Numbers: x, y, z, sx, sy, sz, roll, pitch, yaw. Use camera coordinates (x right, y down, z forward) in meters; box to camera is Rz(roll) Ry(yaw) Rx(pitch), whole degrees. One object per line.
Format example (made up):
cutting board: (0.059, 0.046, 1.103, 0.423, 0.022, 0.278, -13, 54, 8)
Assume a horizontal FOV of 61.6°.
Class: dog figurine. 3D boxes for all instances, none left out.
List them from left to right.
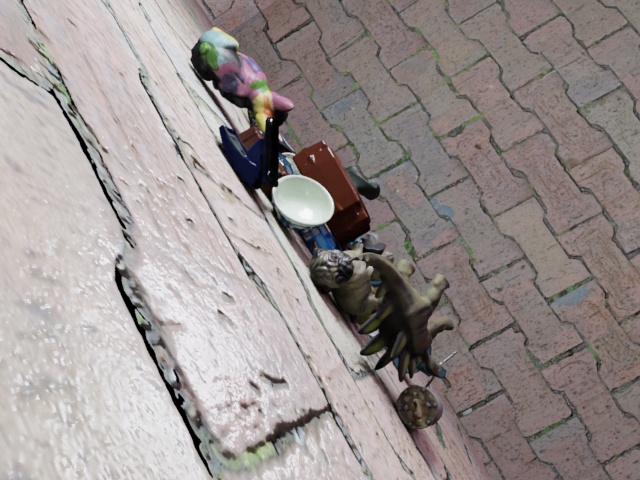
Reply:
dog figurine: (-0.155, -0.323, 1.131, 0.219, 0.108, 0.191, 46, 4, 25)
dog figurine: (0.041, 0.090, 1.019, 0.190, 0.121, 0.172, -13, 105, -51)

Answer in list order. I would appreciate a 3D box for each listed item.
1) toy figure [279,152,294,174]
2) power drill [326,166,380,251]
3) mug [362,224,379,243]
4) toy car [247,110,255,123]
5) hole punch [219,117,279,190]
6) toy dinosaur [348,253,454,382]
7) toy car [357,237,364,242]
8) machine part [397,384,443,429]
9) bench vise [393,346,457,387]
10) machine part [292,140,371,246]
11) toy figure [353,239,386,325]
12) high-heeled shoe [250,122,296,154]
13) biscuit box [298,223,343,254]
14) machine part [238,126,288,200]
toy figure: (-0.115, -0.190, 1.240, 0.064, 0.058, 0.154, -18, 71, -44)
power drill: (0.055, -0.067, 1.300, 0.232, 0.207, 0.086, 39, -19, 13)
mug: (0.106, 0.011, 1.432, 0.081, 0.110, 0.107, -43, 136, -53)
toy car: (-0.186, -0.360, 1.664, 0.202, 0.053, 0.089, 57, 13, -62)
hole punch: (-0.113, -0.141, 0.893, 0.142, 0.092, 0.115, -104, -169, -84)
toy dinosaur: (0.154, 0.140, 0.987, 0.105, 0.198, 0.470, 11, -36, 37)
toy car: (0.067, 0.047, 1.370, 0.103, 0.109, 0.161, 37, -22, 48)
machine part: (0.196, 0.322, 1.039, 0.079, 0.079, 0.243, 60, 6, 22)
bench vise: (0.278, 0.330, 1.466, 0.223, 0.129, 0.241, 49, -11, -14)
machine part: (0.030, -0.097, 1.147, 0.201, 0.087, 0.201, 60, 2, 14)
toy figure: (0.099, 0.093, 1.144, 0.082, 0.180, 0.089, 19, 26, 32)
high-heeled shoe: (-0.100, -0.208, 1.431, 0.249, 0.086, 0.145, 54, 7, 10)
biscuit box: (-0.002, -0.004, 1.195, 0.202, 0.059, 0.063, 58, 5, 2)
machine part: (-0.106, -0.147, 1.093, 0.179, 0.056, 0.179, 58, 3, -5)
